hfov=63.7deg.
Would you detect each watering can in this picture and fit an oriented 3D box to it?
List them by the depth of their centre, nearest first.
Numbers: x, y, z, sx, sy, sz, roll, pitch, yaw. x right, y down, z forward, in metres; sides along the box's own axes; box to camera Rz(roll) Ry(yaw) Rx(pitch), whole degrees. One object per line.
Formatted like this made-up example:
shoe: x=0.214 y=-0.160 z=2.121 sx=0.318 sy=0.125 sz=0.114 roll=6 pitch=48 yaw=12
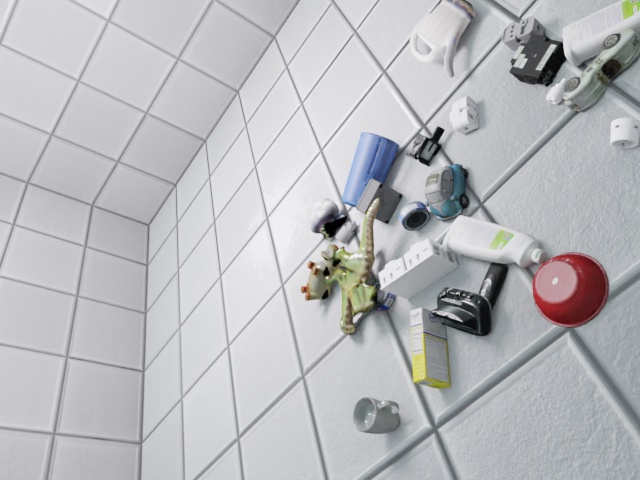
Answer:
watering can: x=0.400 y=-0.647 z=1.621 sx=0.221 sy=0.103 sz=0.355 roll=-50 pitch=35 yaw=22

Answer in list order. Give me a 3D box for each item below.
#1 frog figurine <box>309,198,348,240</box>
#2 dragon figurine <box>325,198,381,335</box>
frog figurine: x=0.006 y=-0.092 z=1.821 sx=0.162 sy=0.123 sz=0.134 roll=54 pitch=135 yaw=41
dragon figurine: x=0.125 y=0.104 z=1.485 sx=0.248 sy=0.122 sz=0.402 roll=-115 pitch=38 yaw=-52
